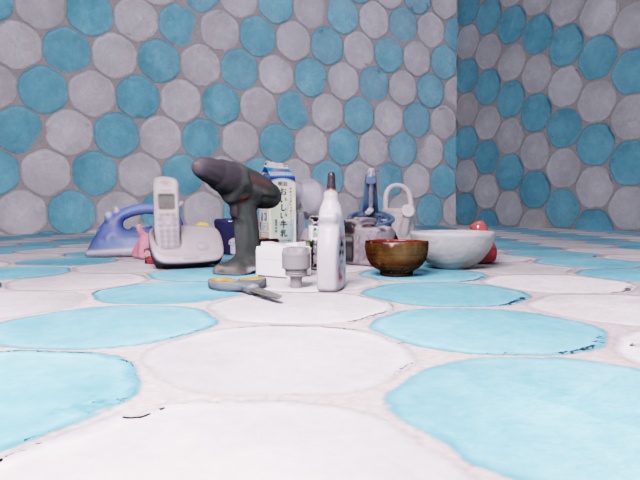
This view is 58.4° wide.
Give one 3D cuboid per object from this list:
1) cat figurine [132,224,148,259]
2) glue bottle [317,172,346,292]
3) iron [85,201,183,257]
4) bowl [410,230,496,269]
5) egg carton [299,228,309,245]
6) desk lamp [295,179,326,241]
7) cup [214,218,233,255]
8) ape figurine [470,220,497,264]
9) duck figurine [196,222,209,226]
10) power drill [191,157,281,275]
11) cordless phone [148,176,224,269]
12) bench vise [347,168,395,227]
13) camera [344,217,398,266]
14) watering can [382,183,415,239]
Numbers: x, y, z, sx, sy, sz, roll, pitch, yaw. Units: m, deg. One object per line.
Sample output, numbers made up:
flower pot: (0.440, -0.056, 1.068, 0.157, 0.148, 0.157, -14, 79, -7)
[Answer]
cat figurine: (-0.392, -0.015, 1.398, 0.067, 0.118, 0.128, 3, 5, 44)
glue bottle: (0.016, -0.014, 0.842, 0.037, 0.173, 0.078, 0, 3, 10)
iron: (-0.466, -0.031, 1.471, 0.259, 0.141, 0.118, -2, 4, -26)
bowl: (0.260, 0.019, 1.129, 0.167, 0.075, 0.167, 0, 3, 0)
egg carton: (0.013, 0.005, 1.438, 0.107, 0.069, 0.150, -1, 3, -17)
desk lamp: (-0.076, -0.079, 1.668, 0.117, 0.213, 0.204, 3, 4, 40)
cup: (-0.221, -0.010, 1.498, 0.091, 0.095, 0.118, 3, 4, 41)
ape figurine: (0.341, 0.004, 1.230, 0.075, 0.092, 0.078, 2, 4, 37)
duck figurine: (-0.294, 0.000, 1.413, 0.077, 0.086, 0.105, 1, 3, 18)
power drill: (-0.151, -0.043, 1.060, 0.075, 0.208, 0.230, 2, 4, 28)
cordless phone: (-0.274, -0.036, 1.166, 0.148, 0.185, 0.094, -2, 4, -27)
bench vise: (0.118, -0.073, 1.488, 0.122, 0.220, 0.207, -1, 3, -17)
camera: (0.118, 0.000, 1.233, 0.137, 0.101, 0.142, -3, 4, -42)
watering can: (0.238, -0.073, 1.711, 0.101, 0.194, 0.172, -2, 4, -32)
